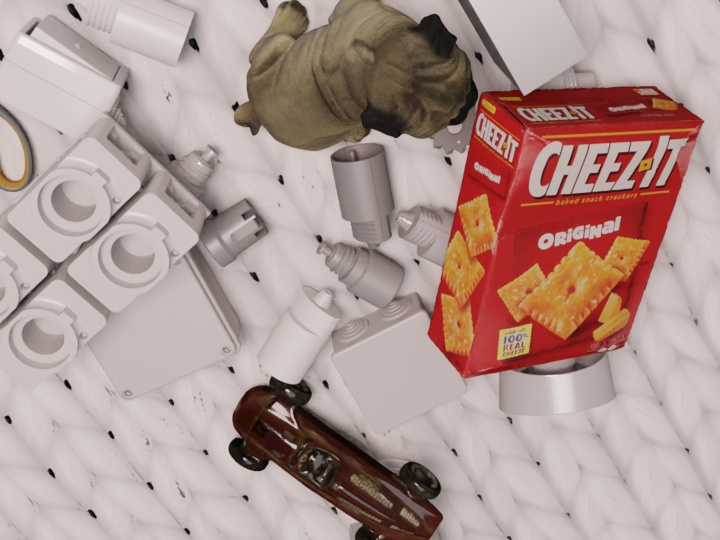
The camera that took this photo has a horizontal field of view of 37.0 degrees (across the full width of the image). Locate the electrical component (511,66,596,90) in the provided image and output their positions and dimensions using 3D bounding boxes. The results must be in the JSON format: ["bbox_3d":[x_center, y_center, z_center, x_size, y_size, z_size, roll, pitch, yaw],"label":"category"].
[{"bbox_3d":[0.151,-0.142,0.834,0.062,0.048,0.048,-8,114,-9],"label":"electrical component"}]

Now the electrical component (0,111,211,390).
[{"bbox_3d":[-0.215,-0.008,0.781,0.186,0.060,0.105,-40,109,16],"label":"electrical component"}]

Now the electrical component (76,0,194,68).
[{"bbox_3d":[-0.167,-0.183,0.785,0.081,0.043,0.043,20,110,-13],"label":"electrical component"}]

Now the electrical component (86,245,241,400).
[{"bbox_3d":[-0.167,0.035,0.873,0.109,0.056,0.108,-24,114,5],"label":"electrical component"}]

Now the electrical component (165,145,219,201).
[{"bbox_3d":[-0.141,-0.066,0.840,0.040,0.040,0.078,41,104,-20],"label":"electrical component"}]

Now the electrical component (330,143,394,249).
[{"bbox_3d":[0.005,-0.055,0.858,0.043,0.043,0.081,-11,114,-1],"label":"electrical component"}]

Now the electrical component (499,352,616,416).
[{"bbox_3d":[0.165,0.094,0.912,0.099,0.099,0.064,-9,108,-1],"label":"electrical component"}]

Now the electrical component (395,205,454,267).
[{"bbox_3d":[0.066,-0.027,0.876,0.081,0.043,0.043,25,109,-15],"label":"electrical component"}]

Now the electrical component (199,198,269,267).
[{"bbox_3d":[-0.102,-0.031,0.861,0.046,0.040,0.040,-33,113,2],"label":"electrical component"}]

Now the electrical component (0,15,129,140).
[{"bbox_3d":[-0.212,-0.138,0.790,0.096,0.061,0.061,28,108,-16],"label":"electrical component"}]

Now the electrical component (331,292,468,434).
[{"bbox_3d":[0.032,0.078,0.915,0.100,0.048,0.099,-27,113,6],"label":"electrical component"}]

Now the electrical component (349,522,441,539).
[{"bbox_3d":[0.030,0.269,0.992,0.096,0.061,0.061,-13,114,0],"label":"electrical component"}]

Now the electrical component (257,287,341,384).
[{"bbox_3d":[-0.047,0.050,0.899,0.043,0.043,0.081,28,108,-16],"label":"electrical component"}]

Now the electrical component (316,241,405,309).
[{"bbox_3d":[0.000,0.000,0.883,0.078,0.040,0.040,30,108,-17],"label":"electrical component"}]

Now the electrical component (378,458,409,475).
[{"bbox_3d":[0.030,0.204,0.970,0.066,0.048,0.055,10,112,17],"label":"electrical component"}]
